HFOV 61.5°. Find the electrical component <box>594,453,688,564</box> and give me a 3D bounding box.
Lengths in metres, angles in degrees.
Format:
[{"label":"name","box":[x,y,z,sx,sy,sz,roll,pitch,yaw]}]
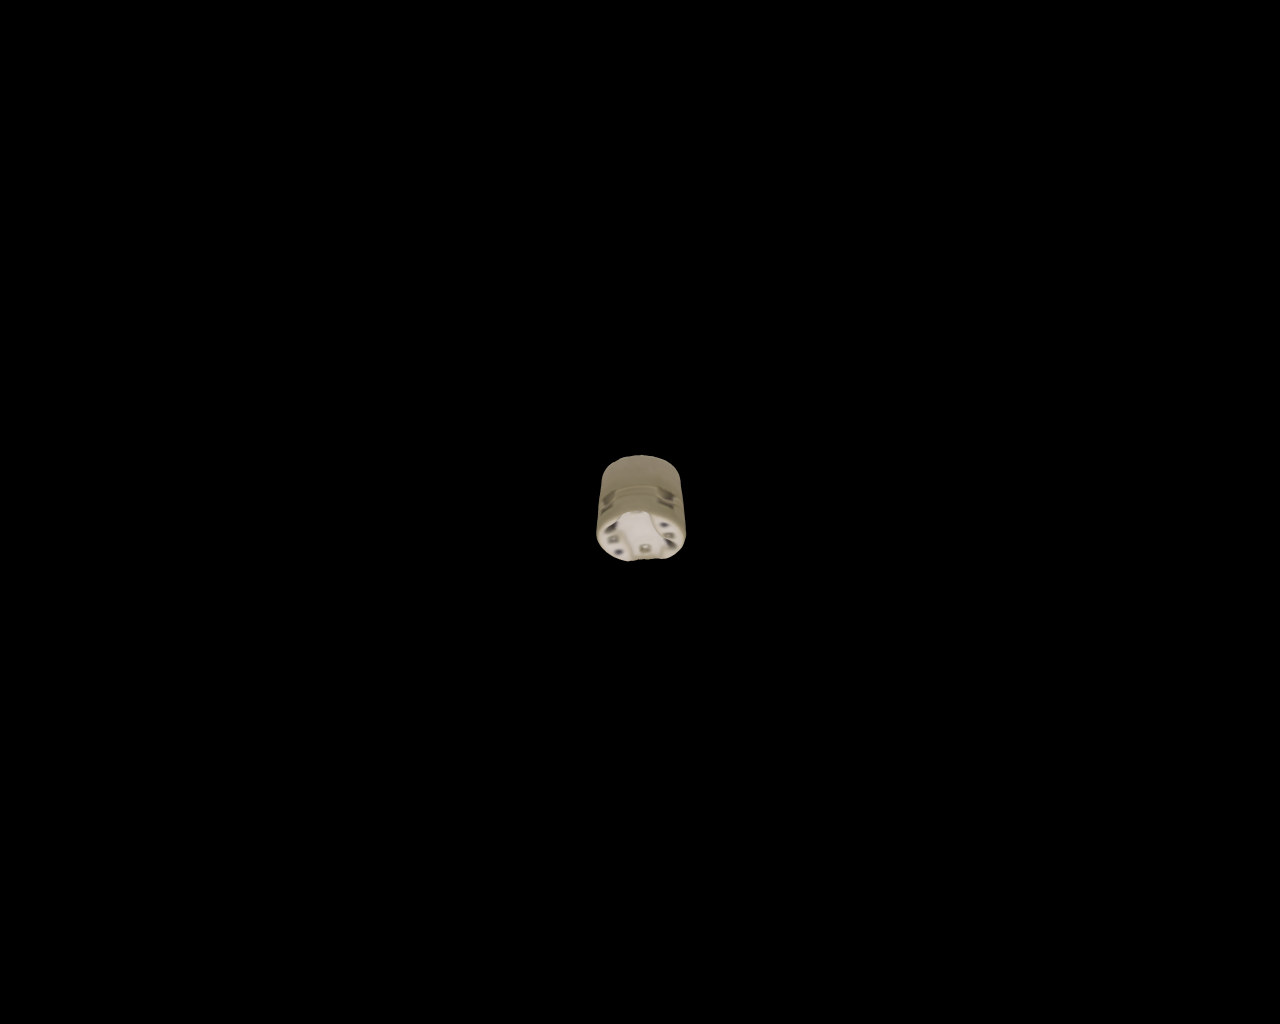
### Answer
[{"label":"electrical component","box":[0.001,-0.003,0.650,0.055,0.047,0.055,0,-36,0]}]
